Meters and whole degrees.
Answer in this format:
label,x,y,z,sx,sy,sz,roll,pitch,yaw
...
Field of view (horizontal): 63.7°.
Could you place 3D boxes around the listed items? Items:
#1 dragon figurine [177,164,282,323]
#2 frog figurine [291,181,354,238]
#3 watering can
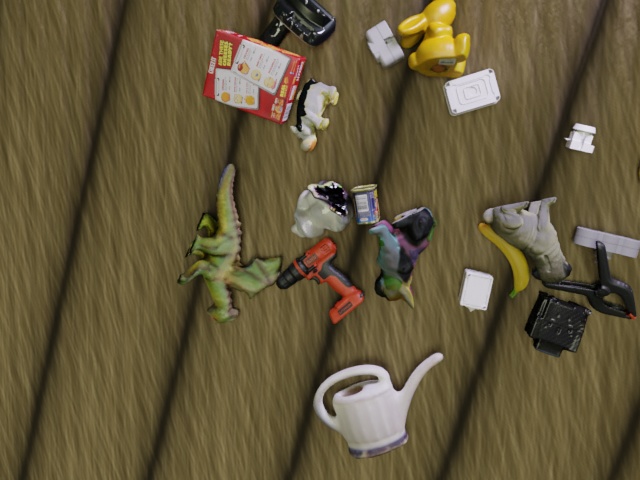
label,x,y,z,sx,sy,sz,roll,pitch,yaw
dragon figurine,-0.212,0.036,1.316,0.242,0.124,0.407,24,102,-12
frog figurine,0.004,-0.064,1.267,0.137,0.125,0.156,28,137,-4
watering can,0.158,0.409,1.271,0.346,0.105,0.224,-17,94,11
